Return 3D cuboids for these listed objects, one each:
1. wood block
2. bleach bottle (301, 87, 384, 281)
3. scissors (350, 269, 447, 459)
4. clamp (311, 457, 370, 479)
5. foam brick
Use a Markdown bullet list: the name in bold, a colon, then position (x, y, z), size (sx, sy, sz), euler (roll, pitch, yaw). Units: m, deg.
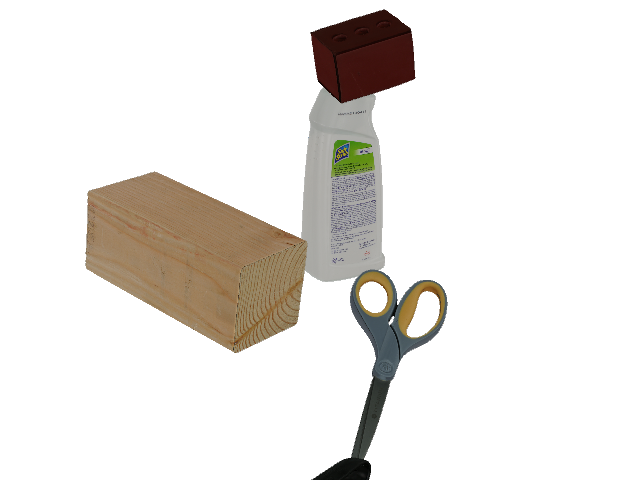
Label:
- **wood block**: position (-0.122, 0.015, 1.017), size (0.206, 0.090, 0.090), euler (25, 30, 33)
- **bleach bottle**: position (0.031, -0.081, 1.218), size (0.102, 0.251, 0.068), euler (-13, 31, -30)
- **scissors**: position (0.041, 0.097, 0.916), size (0.096, 0.201, 0.016), euler (31, -37, 13)
- **clamp**: position (-0.051, 0.194, 0.635), size (0.210, 0.036, 0.164), euler (-4, 28, 1)
- **foam brick**: position (0.039, -0.165, 0.955), size (0.078, 0.051, 0.053), euler (-20, 38, -15)
